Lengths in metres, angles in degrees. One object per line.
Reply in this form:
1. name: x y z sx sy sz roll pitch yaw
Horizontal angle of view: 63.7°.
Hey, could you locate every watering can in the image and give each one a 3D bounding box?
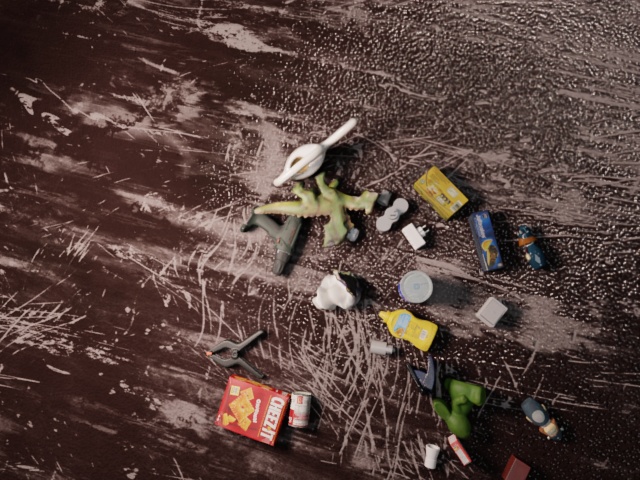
1. watering can: -0.020 -0.296 1.783 0.348 0.225 0.103 -38 99 -3

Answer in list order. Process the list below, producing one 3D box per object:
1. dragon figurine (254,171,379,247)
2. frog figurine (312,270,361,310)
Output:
1. dragon figurine: 0.005 -0.089 1.766 0.411 0.120 0.246 -26 73 -7
2. frog figurine: 0.058 0.185 1.756 0.137 0.125 0.156 42 123 3
